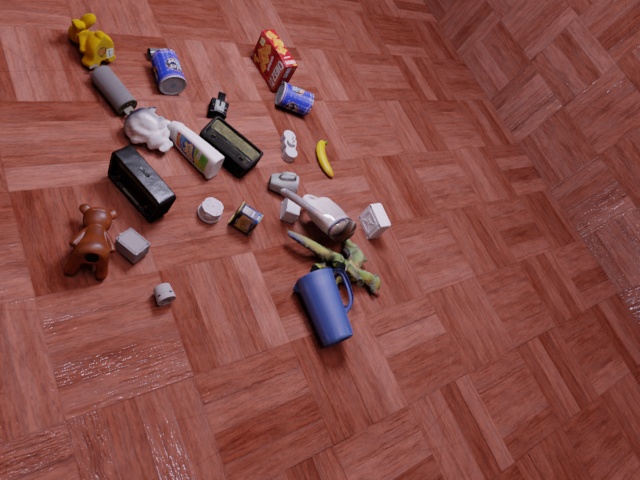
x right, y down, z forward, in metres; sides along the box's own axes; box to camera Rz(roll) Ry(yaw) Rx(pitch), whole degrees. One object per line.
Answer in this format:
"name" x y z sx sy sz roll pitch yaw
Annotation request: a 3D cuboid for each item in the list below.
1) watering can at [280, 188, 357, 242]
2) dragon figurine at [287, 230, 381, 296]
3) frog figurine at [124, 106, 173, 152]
"watering can" 0.006 -0.095 1.881 0.227 0.103 0.346 45 18 27
"dragon figurine" 0.074 0.065 1.902 0.410 0.120 0.247 45 30 0
"frog figurine" -0.582 -0.366 1.752 0.138 0.122 0.160 -30 87 -9
